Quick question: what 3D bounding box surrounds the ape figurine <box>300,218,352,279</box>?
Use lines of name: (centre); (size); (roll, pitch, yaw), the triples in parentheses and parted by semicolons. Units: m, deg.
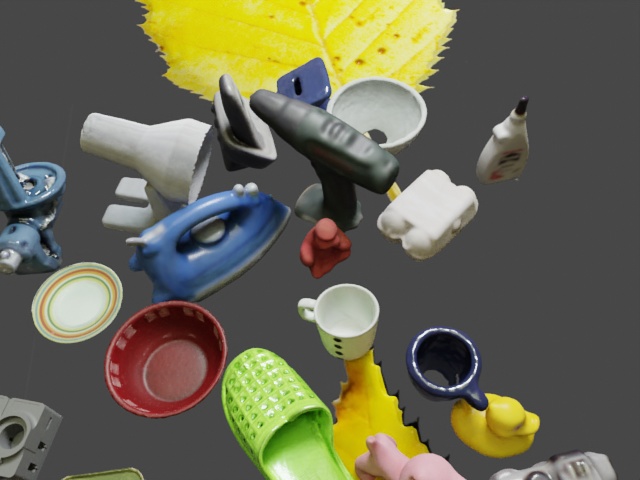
ape figurine: (0.008, 0.003, 0.842); (0.077, 0.092, 0.076); (0, 57, 3)

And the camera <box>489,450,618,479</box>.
camera: (0.271, 0.312, 0.626); (0.143, 0.101, 0.136); (-12, 57, -5)

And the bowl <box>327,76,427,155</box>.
bowl: (0.095, -0.196, 0.977); (0.167, 0.075, 0.167); (-1, 57, 2)

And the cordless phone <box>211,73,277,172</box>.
cordless phone: (-0.134, -0.215, 0.934); (0.094, 0.185, 0.147); (-17, 58, -8)

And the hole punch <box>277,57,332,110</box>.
hole punch: (-0.029, -0.256, 1.012); (0.101, 0.091, 0.108); (-10, 57, -4)

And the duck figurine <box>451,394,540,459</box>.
duck figurine: (0.215, 0.218, 0.698); (0.104, 0.086, 0.077); (13, 59, 11)

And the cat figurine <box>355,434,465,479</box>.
cat figurine: (0.103, 0.266, 0.653); (0.127, 0.118, 0.067); (32, 64, 21)

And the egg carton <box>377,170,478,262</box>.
egg carton: (0.166, -0.038, 0.875); (0.107, 0.069, 0.150); (37, 66, 23)

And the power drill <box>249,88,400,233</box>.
power drill: (0.004, -0.106, 0.844); (0.229, 0.208, 0.076); (24, 62, 17)

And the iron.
iron: (-0.156, -0.018, 0.834); (0.259, 0.141, 0.118); (-33, 61, -17)

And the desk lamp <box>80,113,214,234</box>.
desk lamp: (-0.247, -0.095, 0.845); (0.203, 0.214, 0.118); (8, 58, 8)

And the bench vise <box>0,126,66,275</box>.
bench vise: (-0.432, -0.063, 0.829); (0.121, 0.220, 0.207); (-21, 59, -10)

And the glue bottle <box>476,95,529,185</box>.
glue bottle: (0.292, -0.155, 0.883); (0.078, 0.173, 0.037); (-17, 58, -8)

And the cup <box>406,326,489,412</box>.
cup: (0.161, 0.176, 0.722); (0.092, 0.095, 0.117); (-35, 62, -18)
